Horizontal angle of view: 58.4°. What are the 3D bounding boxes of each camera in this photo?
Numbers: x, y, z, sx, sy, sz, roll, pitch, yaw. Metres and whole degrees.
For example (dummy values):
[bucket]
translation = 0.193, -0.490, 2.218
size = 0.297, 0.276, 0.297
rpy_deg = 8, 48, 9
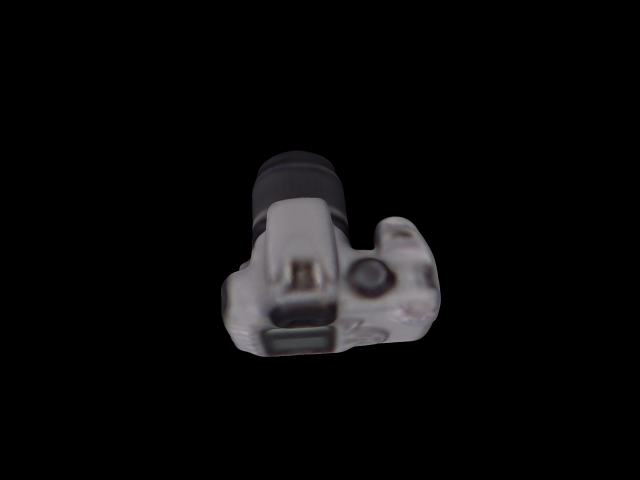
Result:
[camera]
translation = 0.004, 0.001, 0.400
size = 0.143, 0.101, 0.137
rpy_deg = -4, 62, -2
